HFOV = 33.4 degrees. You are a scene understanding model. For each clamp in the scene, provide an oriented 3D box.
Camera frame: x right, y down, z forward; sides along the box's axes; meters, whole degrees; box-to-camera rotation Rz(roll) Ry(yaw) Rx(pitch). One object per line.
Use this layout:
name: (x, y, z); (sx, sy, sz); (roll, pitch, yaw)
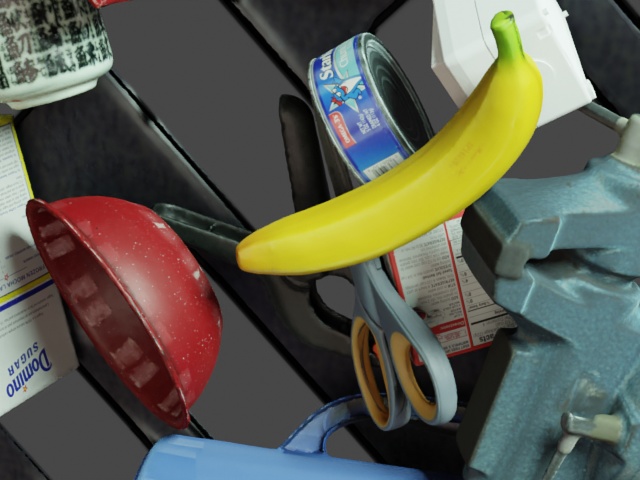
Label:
clamp: (-0.004, 0.001, 0.630); (0.171, 0.039, 0.120); (40, 119, -7)

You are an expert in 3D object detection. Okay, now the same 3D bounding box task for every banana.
banana: (0.042, -0.032, 0.521); (0.069, 0.037, 0.198); (35, 124, -21)

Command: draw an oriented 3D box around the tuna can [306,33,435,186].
tuna can: (0.030, -0.067, 0.571); (0.034, 0.086, 0.086); (-27, 99, 20)

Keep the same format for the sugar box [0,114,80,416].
sugar box: (-0.213, 0.017, 0.662); (0.048, 0.093, 0.176); (1, 108, 30)

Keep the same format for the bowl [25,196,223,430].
bowl: (-0.107, 0.032, 0.633); (0.055, 0.162, 0.162); (-35, 98, -22)

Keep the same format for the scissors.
scissors: (0.034, 0.016, 0.573); (0.096, 0.016, 0.202); (20, 123, 57)

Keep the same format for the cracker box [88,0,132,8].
cracker box: (-0.091, -0.243, 0.496); (0.164, 0.072, 0.214); (44, 115, -1)

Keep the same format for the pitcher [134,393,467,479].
pitcher: (0.012, 0.178, 0.626); (0.243, 0.149, 0.145); (10, 121, 5)

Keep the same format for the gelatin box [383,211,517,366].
gelatin box: (0.076, 0.020, 0.606); (0.073, 0.030, 0.089); (-16, 105, -5)
